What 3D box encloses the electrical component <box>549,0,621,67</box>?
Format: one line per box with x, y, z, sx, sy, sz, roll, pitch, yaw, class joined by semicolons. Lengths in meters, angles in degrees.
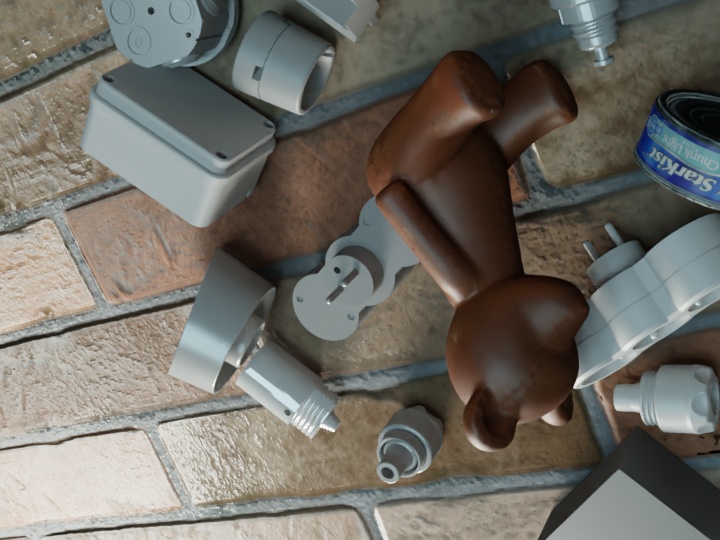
0.126;-0.152;0.596;0.040;0.040;0.078;-9;110;31;electrical component

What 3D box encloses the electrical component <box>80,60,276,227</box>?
-0.124;-0.092;0.737;0.113;0.078;0.057;34;128;9;electrical component

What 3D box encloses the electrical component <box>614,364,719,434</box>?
0.193;0.081;0.679;0.062;0.043;0.043;-3;113;31;electrical component

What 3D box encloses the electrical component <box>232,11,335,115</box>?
-0.048;-0.132;0.691;0.047;0.055;0.055;27;124;9;electrical component

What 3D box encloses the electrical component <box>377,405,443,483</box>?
0.032;0.129;0.777;0.043;0.062;0.043;12;120;22;electrical component

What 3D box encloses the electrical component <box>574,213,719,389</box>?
0.163;0.007;0.653;0.138;0.052;0.073;-44;66;37;electrical component

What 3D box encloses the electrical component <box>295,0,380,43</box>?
-0.037;-0.199;0.639;0.121;0.079;0.063;37;97;7;electrical component

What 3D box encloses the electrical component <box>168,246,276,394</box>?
-0.106;0.038;0.785;0.064;0.099;0.099;29;125;5;electrical component

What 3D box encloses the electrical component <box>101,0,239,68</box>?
-0.125;-0.172;0.707;0.080;0.051;0.080;7;110;19;electrical component

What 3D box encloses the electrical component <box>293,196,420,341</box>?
0.000;0.000;0.720;0.052;0.074;0.138;44;127;2;electrical component

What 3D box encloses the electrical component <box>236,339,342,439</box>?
-0.049;0.094;0.814;0.081;0.043;0.043;37;126;6;electrical component
